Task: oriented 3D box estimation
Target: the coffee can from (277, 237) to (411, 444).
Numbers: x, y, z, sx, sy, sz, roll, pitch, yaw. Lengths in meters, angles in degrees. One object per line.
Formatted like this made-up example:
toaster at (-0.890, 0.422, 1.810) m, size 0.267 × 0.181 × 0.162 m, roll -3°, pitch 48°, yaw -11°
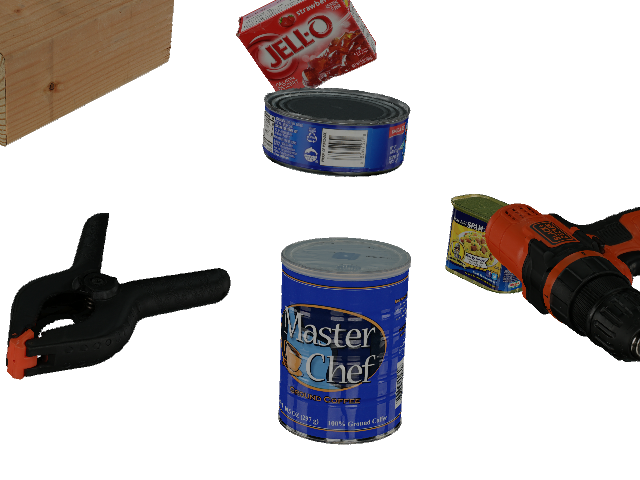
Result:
coffee can at (0.018, 0.078, 0.857) m, size 0.103 × 0.140 × 0.103 m, roll 2°, pitch 15°, yaw -1°

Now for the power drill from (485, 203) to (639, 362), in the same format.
power drill at (0.231, 0.013, 0.733) m, size 0.187 × 0.057 × 0.184 m, roll -10°, pitch 29°, yaw -17°

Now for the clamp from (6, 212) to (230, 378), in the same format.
clamp at (-0.156, 0.034, 0.720) m, size 0.120 × 0.039 × 0.171 m, roll 25°, pitch 31°, yaw 28°

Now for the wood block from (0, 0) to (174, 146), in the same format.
wood block at (-0.230, -0.176, 0.938) m, size 0.090 × 0.091 × 0.205 m, roll 29°, pitch 42°, yaw 20°

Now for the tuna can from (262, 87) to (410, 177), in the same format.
tuna can at (0.009, -0.065, 0.628) m, size 0.086 × 0.034 × 0.086 m, roll 4°, pitch 20°, yaw -2°

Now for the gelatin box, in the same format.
gelatin box at (-0.011, -0.159, 0.845) m, size 0.089 × 0.073 × 0.030 m, roll -22°, pitch 37°, yaw 20°

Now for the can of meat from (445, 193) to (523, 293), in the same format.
can of meat at (0.189, 0.004, 1.189) m, size 0.057 × 0.084 × 0.102 m, roll -11°, pitch 26°, yaw -37°
